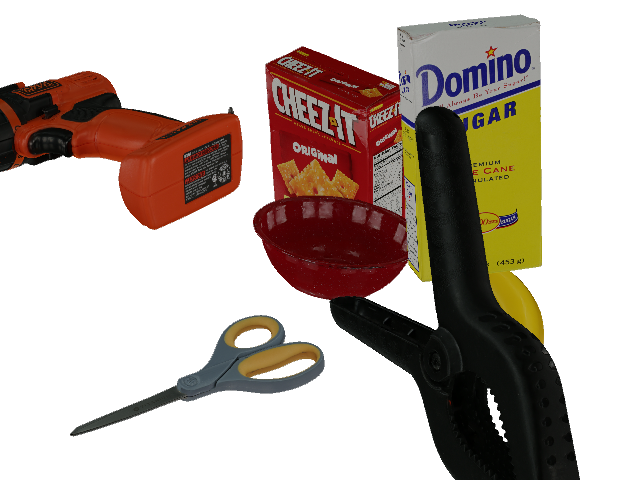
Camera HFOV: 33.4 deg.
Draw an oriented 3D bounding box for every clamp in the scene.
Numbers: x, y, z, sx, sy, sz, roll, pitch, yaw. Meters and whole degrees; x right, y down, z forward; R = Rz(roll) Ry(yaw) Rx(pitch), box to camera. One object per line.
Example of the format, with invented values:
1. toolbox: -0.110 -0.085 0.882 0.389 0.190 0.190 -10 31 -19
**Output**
1. clamp: 0.072 0.047 0.530 0.036 0.165 0.210 -7 44 -26

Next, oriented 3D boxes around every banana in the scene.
1. banana: 0.185 0.065 1.111 0.069 0.037 0.198 -34 38 -7

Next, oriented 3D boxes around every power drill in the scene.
1. power drill: -0.161 -0.063 0.716 0.188 0.057 0.184 18 32 29

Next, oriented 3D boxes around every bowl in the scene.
1. bowl: 0.014 0.012 1.019 0.162 0.055 0.162 6 24 -3

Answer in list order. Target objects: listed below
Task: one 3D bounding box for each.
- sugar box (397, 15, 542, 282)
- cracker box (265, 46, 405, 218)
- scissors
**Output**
1. sugar box: 0.106 -0.064 0.748 0.093 0.176 0.048 -8 21 -8
2. cracker box: 0.017 -0.096 1.239 0.164 0.214 0.072 28 46 36
3. scissors: -0.098 0.100 0.828 0.201 0.016 0.096 -9 33 -15
